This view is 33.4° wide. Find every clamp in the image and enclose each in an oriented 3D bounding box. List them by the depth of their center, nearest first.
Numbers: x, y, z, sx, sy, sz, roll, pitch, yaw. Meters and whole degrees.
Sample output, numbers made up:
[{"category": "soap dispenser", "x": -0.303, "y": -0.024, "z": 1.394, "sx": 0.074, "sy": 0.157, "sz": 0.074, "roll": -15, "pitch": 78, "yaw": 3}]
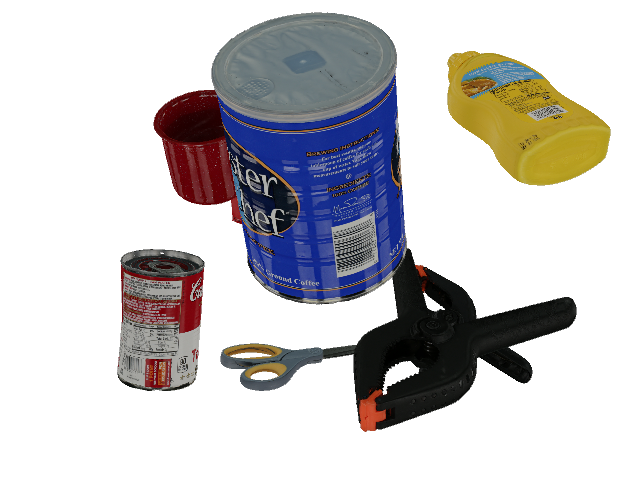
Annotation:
[{"category": "clamp", "x": 0.081, "y": 0.075, "z": 0.838, "sx": 0.165, "sy": 0.036, "sz": 0.209, "roll": 21, "pitch": 39, "yaw": 34}, {"category": "clamp", "x": 0.140, "y": 0.092, "z": 1.088, "sx": 0.120, "sy": 0.171, "sz": 0.039, "roll": 0, "pitch": -44, "yaw": -15}]

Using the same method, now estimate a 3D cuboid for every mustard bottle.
[{"category": "mustard bottle", "x": 0.172, "y": -0.124, "z": 0.981, "sx": 0.096, "sy": 0.058, "sz": 0.192, "roll": -18, "pitch": 41, "yaw": -17}]

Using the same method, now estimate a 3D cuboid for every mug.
[{"category": "mug", "x": -0.105, "y": -0.097, "z": 1.060, "sx": 0.093, "sy": 0.081, "sz": 0.117, "roll": 18, "pitch": 47, "yaw": 25}]

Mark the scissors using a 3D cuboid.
[{"category": "scissors", "x": -0.012, "y": 0.141, "z": 1.213, "sx": 0.201, "sy": 0.016, "sz": 0.096, "roll": 1, "pitch": 24, "yaw": -8}]

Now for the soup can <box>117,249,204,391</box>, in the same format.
[{"category": "soup can", "x": -0.132, "y": 0.065, "z": 0.878, "sx": 0.068, "sy": 0.102, "sz": 0.068, "roll": 5, "pitch": 15, "yaw": -1}]

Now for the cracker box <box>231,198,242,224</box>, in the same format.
[{"category": "cracker box", "x": -0.031, "y": -0.099, "z": 1.262, "sx": 0.164, "sy": 0.214, "sz": 0.072, "roll": 22, "pitch": 41, "yaw": 30}]

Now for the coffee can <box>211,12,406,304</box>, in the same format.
[{"category": "coffee can", "x": -0.003, "y": -0.047, "z": 0.630, "sx": 0.103, "sy": 0.140, "sz": 0.103, "roll": -4, "pitch": 41, "yaw": 4}]
